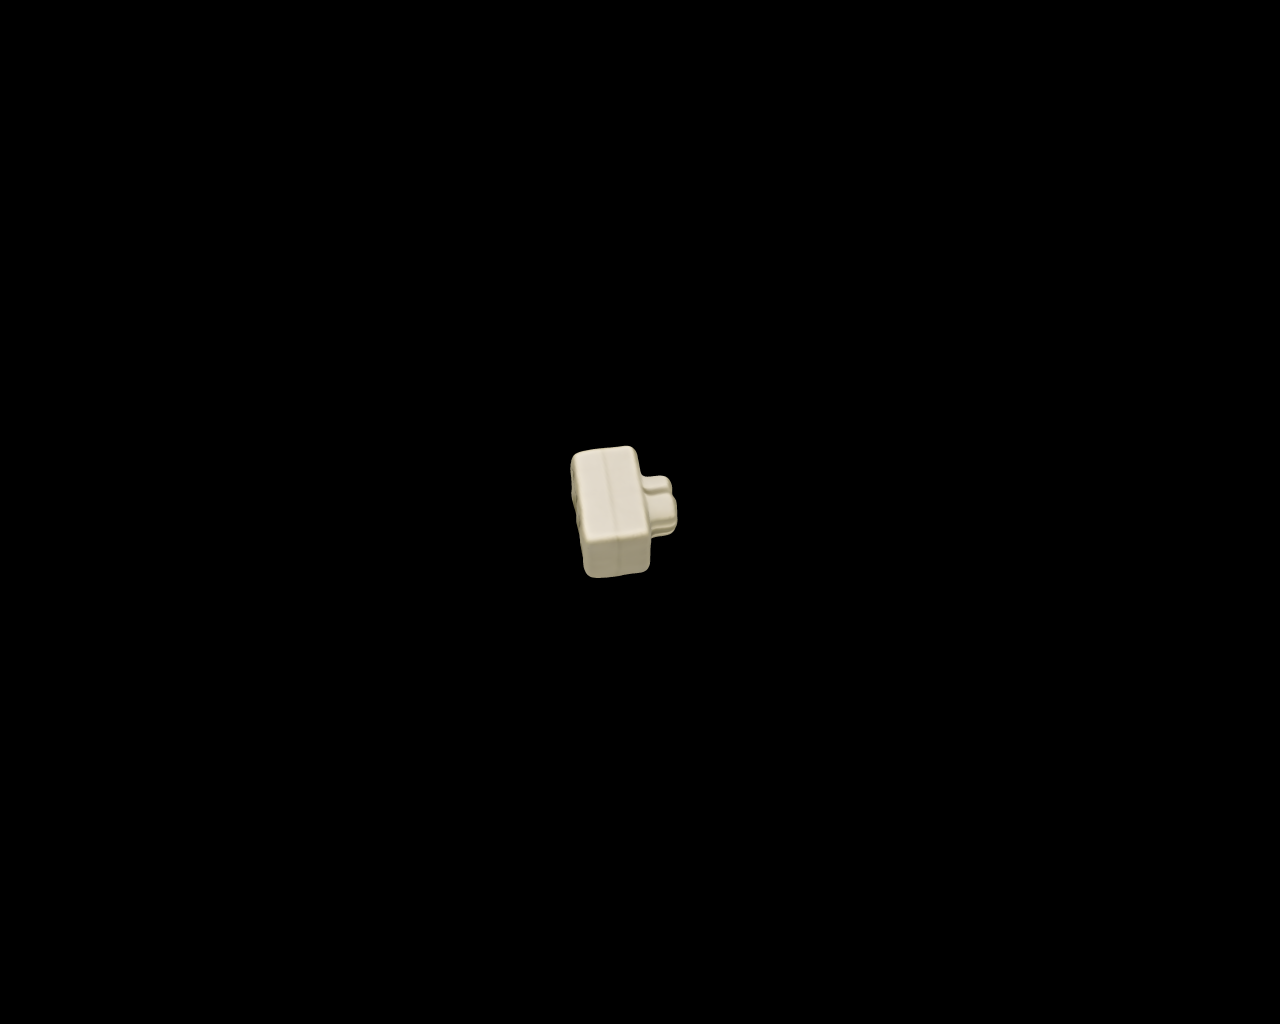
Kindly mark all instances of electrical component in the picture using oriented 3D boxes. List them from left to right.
[{"bbox_3d":[0.001,-0.003,0.650,0.077,0.066,0.047,-7,-32,-5],"label":"electrical component"}]
